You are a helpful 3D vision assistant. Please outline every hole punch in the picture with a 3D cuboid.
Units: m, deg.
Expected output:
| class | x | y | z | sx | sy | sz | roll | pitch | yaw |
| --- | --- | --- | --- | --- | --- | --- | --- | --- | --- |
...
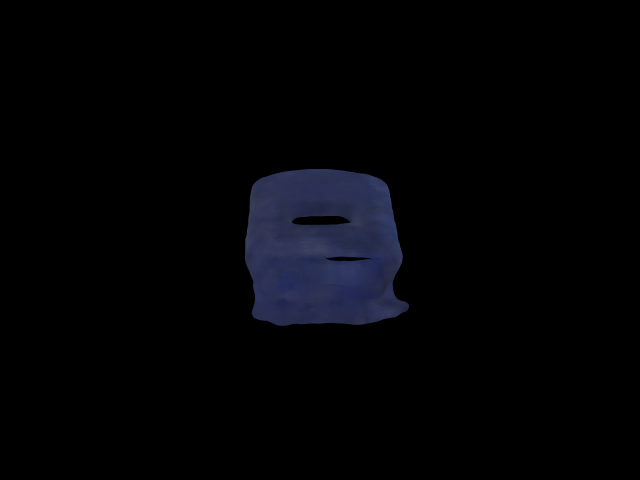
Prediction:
| class | x | y | z | sx | sy | sz | roll | pitch | yaw |
| --- | --- | --- | --- | --- | --- | --- | --- | --- | --- |
| hole punch | 0.004 | 0.001 | 0.400 | 0.108 | 0.091 | 0.101 | -1 | 15 | -3 |
